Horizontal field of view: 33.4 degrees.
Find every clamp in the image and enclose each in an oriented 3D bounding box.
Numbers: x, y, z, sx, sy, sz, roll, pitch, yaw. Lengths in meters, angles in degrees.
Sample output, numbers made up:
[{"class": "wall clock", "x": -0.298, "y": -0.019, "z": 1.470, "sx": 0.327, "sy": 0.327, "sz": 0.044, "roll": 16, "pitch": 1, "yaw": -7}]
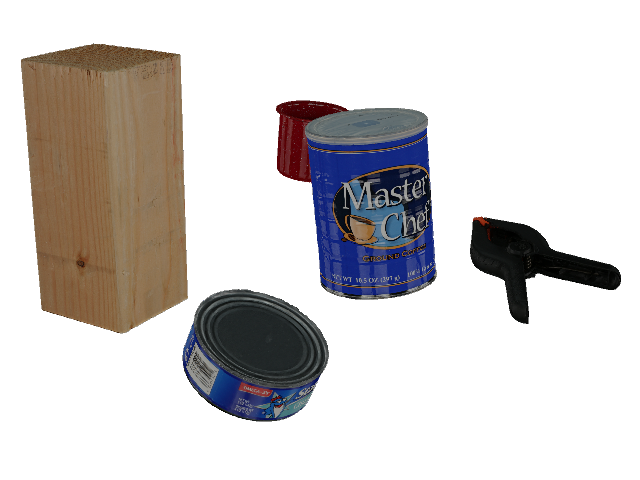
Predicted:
[{"class": "clamp", "x": 0.214, "y": 0.020, "z": 1.067, "sx": 0.120, "sy": 0.039, "sz": 0.171, "roll": -9, "pitch": 33, "yaw": -15}]

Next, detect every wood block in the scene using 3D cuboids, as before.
[{"class": "wood block", "x": -0.169, "y": -0.044, "z": 0.849, "sx": 0.091, "sy": 0.206, "sz": 0.090, "roll": 12, "pitch": 23, "yaw": 28}]

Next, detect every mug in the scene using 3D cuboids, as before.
[{"class": "mug", "x": -0.006, "y": -0.125, "z": 1.331, "sx": 0.093, "sy": 0.081, "sz": 0.117, "roll": 15, "pitch": 24, "yaw": 23}]

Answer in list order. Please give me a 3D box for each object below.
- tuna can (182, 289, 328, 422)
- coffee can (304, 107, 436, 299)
[{"class": "tuna can", "x": -0.041, "y": 0.070, "z": 0.655, "sx": 0.086, "sy": 0.034, "sz": 0.086, "roll": 16, "pitch": 32, "yaw": -11}, {"class": "coffee can", "x": 0.044, "y": -0.033, "z": 0.910, "sx": 0.103, "sy": 0.140, "sz": 0.103, "roll": -5, "pitch": 19, "yaw": 2}]
